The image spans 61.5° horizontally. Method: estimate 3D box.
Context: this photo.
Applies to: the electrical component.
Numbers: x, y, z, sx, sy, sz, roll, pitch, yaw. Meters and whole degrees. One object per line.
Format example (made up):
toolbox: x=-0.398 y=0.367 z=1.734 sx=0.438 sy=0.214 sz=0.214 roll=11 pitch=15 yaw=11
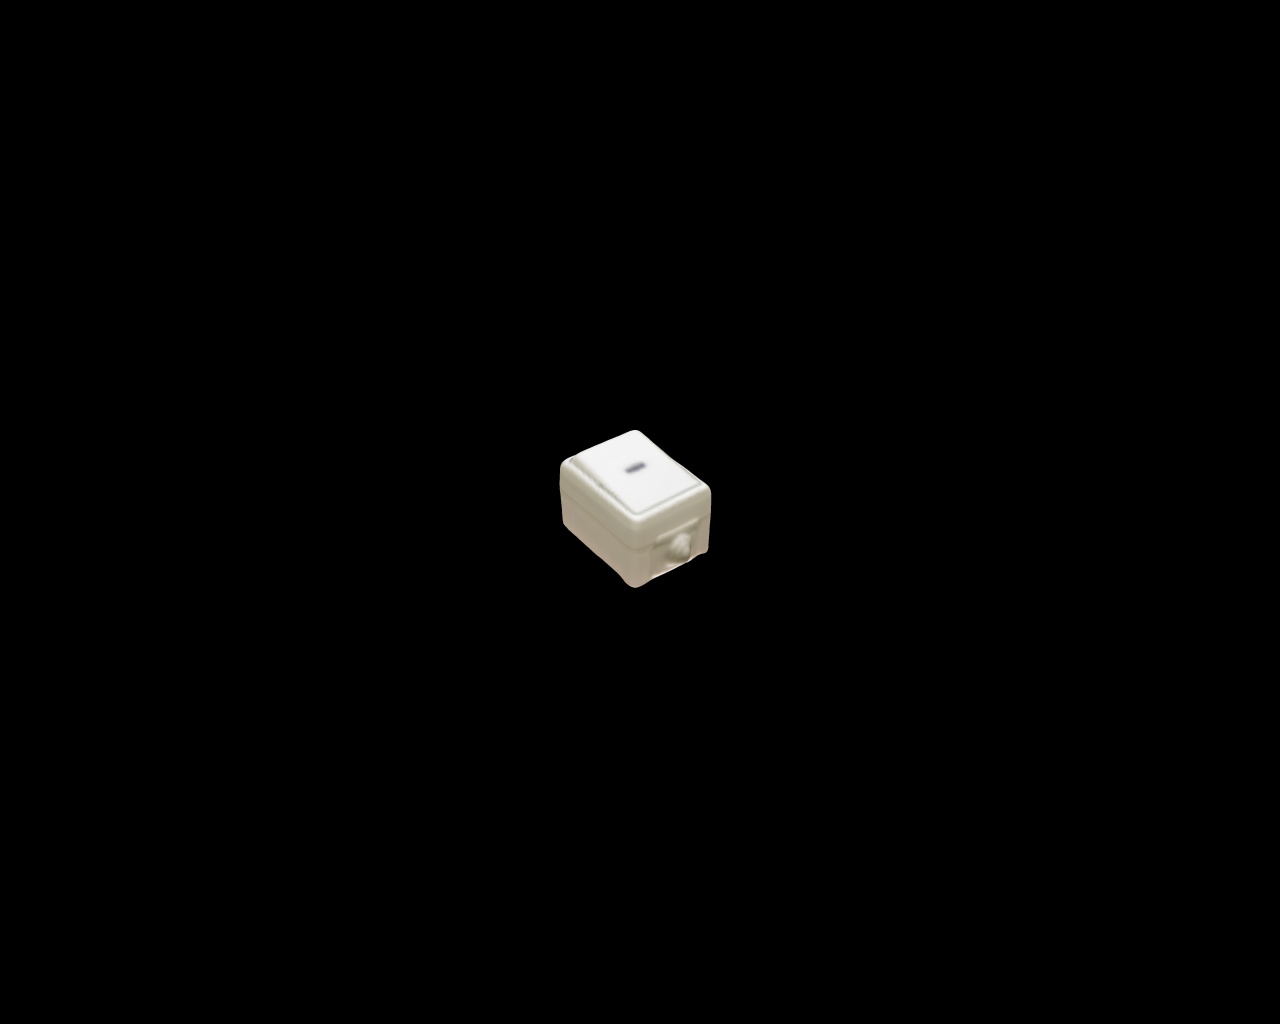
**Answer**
electrical component: x=0.001 y=-0.003 z=0.650 sx=0.062 sy=0.061 sz=0.096 roll=-25 pitch=45 yaw=-28
